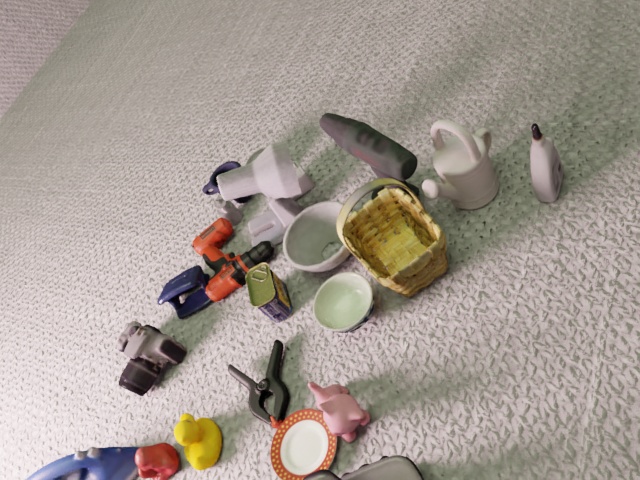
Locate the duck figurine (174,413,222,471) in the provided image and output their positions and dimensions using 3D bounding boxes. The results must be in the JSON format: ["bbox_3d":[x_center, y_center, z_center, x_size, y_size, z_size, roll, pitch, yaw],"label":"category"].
[{"bbox_3d":[-0.234,0.369,1.061,0.077,0.086,0.104,-31,46,8],"label":"duck figurine"}]

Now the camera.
[{"bbox_3d":[-0.388,0.254,1.232,0.142,0.101,0.137,10,63,37],"label":"camera"}]

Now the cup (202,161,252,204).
[{"bbox_3d":[-0.223,-0.128,1.421,0.117,0.095,0.091,-29,47,10],"label":"cup"}]

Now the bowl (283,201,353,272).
[{"bbox_3d":[0.011,0.004,1.193,0.167,0.075,0.167,-16,50,21],"label":"bowl"}]

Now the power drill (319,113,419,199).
[{"bbox_3d":[0.113,-0.154,1.156,0.076,0.209,0.228,-50,47,-10],"label":"power drill"}]

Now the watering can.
[{"bbox_3d":[0.260,-0.144,1.068,0.100,0.195,0.173,4,60,34],"label":"watering can"}]

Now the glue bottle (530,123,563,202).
[{"bbox_3d":[0.391,-0.143,1.002,0.037,0.174,0.078,8,62,36],"label":"glue bottle"}]

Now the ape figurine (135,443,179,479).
[{"bbox_3d":[-0.311,0.413,1.071,0.077,0.092,0.076,-5,55,29],"label":"ape figurine"}]

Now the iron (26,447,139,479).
[{"bbox_3d":[-0.470,0.453,1.105,0.258,0.142,0.118,-33,46,6],"label":"iron"}]

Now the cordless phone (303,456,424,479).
[{"bbox_3d":[0.066,0.358,0.816,0.147,0.186,0.094,-31,46,8],"label":"cordless phone"}]

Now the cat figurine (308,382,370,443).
[{"bbox_3d":[0.027,0.278,0.947,0.067,0.118,0.127,-47,46,-8],"label":"cat figurine"}]

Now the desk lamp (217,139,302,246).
[{"bbox_3d":[-0.112,-0.097,1.247,0.203,0.214,0.117,-28,47,11],"label":"desk lamp"}]

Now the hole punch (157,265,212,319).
[{"bbox_3d":[-0.311,0.109,1.301,0.108,0.091,0.101,-30,47,9],"label":"hole punch"}]
